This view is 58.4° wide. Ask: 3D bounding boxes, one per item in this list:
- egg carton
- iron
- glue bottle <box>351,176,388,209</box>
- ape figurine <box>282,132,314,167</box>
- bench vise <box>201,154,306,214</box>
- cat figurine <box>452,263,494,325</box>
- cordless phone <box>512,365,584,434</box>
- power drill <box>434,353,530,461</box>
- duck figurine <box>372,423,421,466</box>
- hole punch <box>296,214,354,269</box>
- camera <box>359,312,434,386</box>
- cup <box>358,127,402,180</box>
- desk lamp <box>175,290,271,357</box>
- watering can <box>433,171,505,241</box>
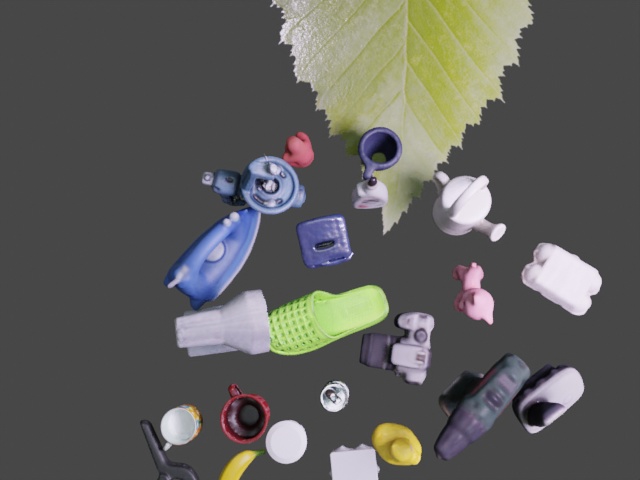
[{"bbox_3d":[0.493,0.078,1.171,0.150,0.069,0.107,32,83,7],"label":"egg carton"},{"bbox_3d":[-0.216,0.014,1.175,0.118,0.141,0.258,37,83,8],"label":"iron"},{"bbox_3d":[0.103,-0.100,1.166,0.078,0.173,0.037,-8,79,1],"label":"glue bottle"},{"bbox_3d":[-0.051,-0.197,1.231,0.078,0.092,0.076,-38,80,-4],"label":"ape figurine"},{"bbox_3d":[-0.139,-0.108,1.154,0.207,0.220,0.121,-11,79,1],"label":"bench vise"},{"bbox_3d":[0.310,0.107,1.149,0.067,0.118,0.128,-3,80,2],"label":"cat figurine"},{"bbox_3d":[0.444,0.302,1.074,0.147,0.185,0.094,-40,80,-4],"label":"cordless phone"},{"bbox_3d":[0.286,0.307,1.068,0.075,0.208,0.230,44,85,9],"label":"power drill"},{"bbox_3d":[0.151,0.404,1.119,0.104,0.086,0.077,29,82,7],"label":"duck figurine"},{"bbox_3d":[0.011,0.004,1.193,0.108,0.091,0.101,-13,79,0],"label":"hole punch"},{"bbox_3d":[0.152,0.210,1.146,0.136,0.101,0.143,8,80,4],"label":"camera"},{"bbox_3d":[0.121,-0.171,1.218,0.091,0.095,0.118,24,82,7],"label":"cup"},{"bbox_3d":[-0.186,0.171,1.109,0.203,0.213,0.118,-10,79,1],"label":"desk lamp"},{"bbox_3d":[0.295,-0.072,1.143,0.172,0.194,0.101,26,82,7],"label":"watering can"}]
